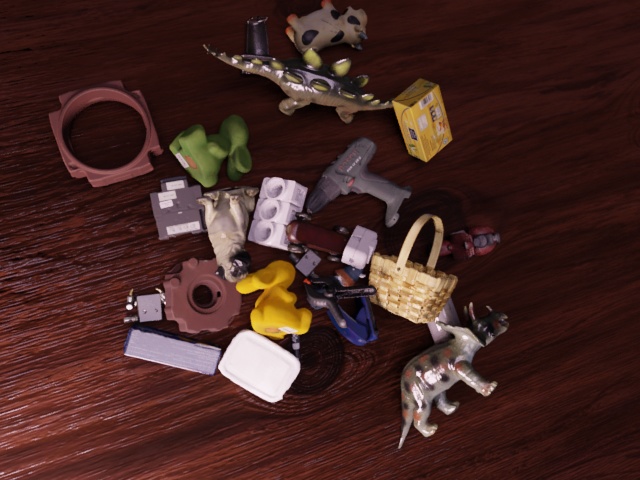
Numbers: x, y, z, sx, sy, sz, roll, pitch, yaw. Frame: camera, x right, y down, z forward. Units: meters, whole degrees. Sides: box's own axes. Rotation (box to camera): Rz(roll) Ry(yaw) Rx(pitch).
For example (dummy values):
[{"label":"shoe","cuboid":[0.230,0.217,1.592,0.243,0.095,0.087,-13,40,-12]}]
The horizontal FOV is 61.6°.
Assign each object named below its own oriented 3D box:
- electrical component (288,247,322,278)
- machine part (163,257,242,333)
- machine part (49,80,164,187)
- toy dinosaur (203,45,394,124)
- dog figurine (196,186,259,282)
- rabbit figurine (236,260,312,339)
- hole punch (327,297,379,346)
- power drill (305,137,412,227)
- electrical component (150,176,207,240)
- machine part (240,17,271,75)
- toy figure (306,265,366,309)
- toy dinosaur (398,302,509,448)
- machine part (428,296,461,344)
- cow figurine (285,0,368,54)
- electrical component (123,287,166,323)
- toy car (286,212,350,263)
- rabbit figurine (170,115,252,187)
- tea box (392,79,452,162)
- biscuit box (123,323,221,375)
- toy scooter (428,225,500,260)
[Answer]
[{"label":"electrical component","cuboid":[-0.028,0.052,1.272,0.094,0.021,0.063,44,79,-7]},{"label":"machine part","cuboid":[-0.255,0.120,1.177,0.179,0.056,0.179,5,81,-30]},{"label":"machine part","cuboid":[-0.457,-0.228,1.157,0.201,0.087,0.201,-19,90,-12]},{"label":"toy dinosaur","cuboid":[-0.026,-0.355,1.203,0.471,0.198,0.105,6,83,-14]},{"label":"dog figurine","cuboid":[-0.189,-0.016,1.187,0.121,0.172,0.190,-1,107,21]},{"label":"rabbit figurine","cuboid":[-0.107,0.121,1.206,0.162,0.122,0.173,27,57,-32]},{"label":"hole punch","cuboid":[0.076,0.188,1.237,0.092,0.142,0.116,-13,77,-15]},{"label":"power drill","cuboid":[0.101,-0.114,1.286,0.207,0.086,0.232,31,79,-2]},{"label":"electrical component","cuboid":[-0.313,-0.073,1.196,0.115,0.058,0.134,-9,89,-15]},{"label":"machine part","cuboid":[-0.151,-0.454,1.261,0.084,0.039,0.138,3,88,-7]},{"label":"toy figure","cuboid":[0.039,0.102,1.268,0.154,0.058,0.064,-34,100,-16]},{"label":"toy dinosaur","cuboid":[0.267,0.311,1.239,0.405,0.131,0.192,-44,73,19]},{"label":"machine part","cuboid":[0.306,0.211,1.312,0.079,0.079,0.243,-22,92,-13]},{"label":"cow figurine","cuboid":[0.029,-0.499,1.279,0.195,0.085,0.127,-28,88,-15]},{"label":"electrical component","cuboid":[-0.378,0.142,1.177,0.102,0.045,0.078,1,86,-12]},{"label":"toy car","cuboid":[-0.003,-0.004,1.233,0.202,0.053,0.089,15,83,-48]},{"label":"rabbit figurine","cuboid":[-0.218,-0.208,1.198,0.170,0.121,0.159,-42,101,-26]},{"label":"tea box","cuboid":[0.247,-0.284,1.282,0.098,0.068,0.169,-39,135,-12]},{"label":"biscuit box","cuboid":[-0.322,0.239,1.178,0.203,0.059,0.062,17,85,-12]},{"label":"toy scooter","cuboid":[0.366,0.007,1.305,0.184,0.135,0.075,-12,89,-14]}]
